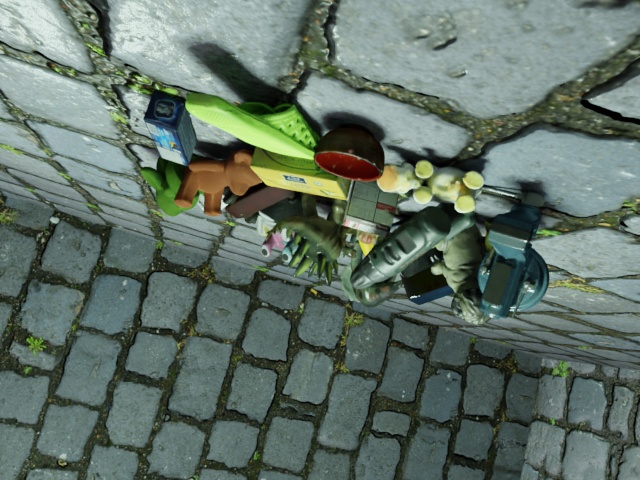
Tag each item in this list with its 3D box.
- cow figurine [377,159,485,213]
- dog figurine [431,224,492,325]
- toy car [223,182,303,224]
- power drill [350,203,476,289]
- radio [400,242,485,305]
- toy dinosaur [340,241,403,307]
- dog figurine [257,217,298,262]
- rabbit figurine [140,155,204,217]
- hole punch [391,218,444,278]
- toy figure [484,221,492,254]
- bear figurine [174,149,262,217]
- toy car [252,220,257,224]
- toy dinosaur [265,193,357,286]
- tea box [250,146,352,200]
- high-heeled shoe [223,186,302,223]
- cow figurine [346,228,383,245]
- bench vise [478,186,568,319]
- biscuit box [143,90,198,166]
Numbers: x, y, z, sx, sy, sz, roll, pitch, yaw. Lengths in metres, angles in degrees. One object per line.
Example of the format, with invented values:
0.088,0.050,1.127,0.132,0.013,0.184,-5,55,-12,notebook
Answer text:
0.181,-0.096,0.881,0.168,0.068,0.098,14,-166,14,cow figurine
0.289,0.051,1.053,0.121,0.172,0.191,-19,-153,5,dog figurine
-0.128,-0.099,1.183,0.202,0.053,0.089,-22,132,36,toy car
0.173,-0.003,0.977,0.207,0.086,0.232,-21,164,-37,power drill
0.317,0.082,1.278,0.230,0.073,0.131,-21,161,13,radio
0.146,0.122,1.534,0.131,0.192,0.405,7,-166,-7,toy dinosaur
-0.067,-0.032,1.463,0.109,0.191,0.219,5,-161,30,dog figurine
-0.340,-0.120,1.242,0.159,0.121,0.170,46,135,-6,rabbit figurine
0.214,0.007,1.212,0.116,0.142,0.092,-25,-162,16,hole punch
0.381,0.019,1.106,0.082,0.089,0.180,-3,160,15,toy figure
-0.190,-0.118,1.103,0.196,0.132,0.120,5,171,37,bear figurine
-0.197,-0.092,1.442,0.073,0.056,0.201,22,167,-2,toy car
-0.003,-0.004,1.246,0.105,0.198,0.471,7,168,26,toy dinosaur
-0.030,-0.132,0.990,0.170,0.068,0.098,13,169,19,tea box
-0.141,-0.091,1.320,0.248,0.086,0.145,28,168,-31,high-heeled shoe
0.105,-0.036,1.121,0.086,0.127,0.195,12,171,4,cow figurine
0.349,0.029,0.946,0.129,0.223,0.240,6,177,34,bench vise
-0.274,-0.202,0.997,0.059,0.063,0.202,17,168,-5,biscuit box
